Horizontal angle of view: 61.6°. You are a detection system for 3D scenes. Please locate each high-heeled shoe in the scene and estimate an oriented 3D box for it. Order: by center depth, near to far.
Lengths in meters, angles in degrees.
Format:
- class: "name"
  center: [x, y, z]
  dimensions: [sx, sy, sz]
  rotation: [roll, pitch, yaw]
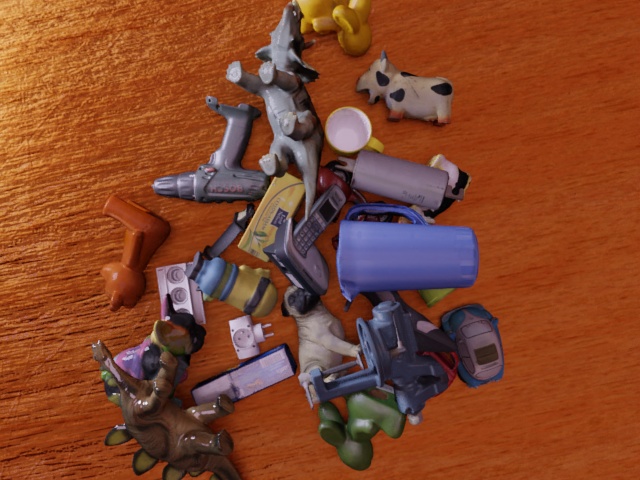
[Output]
- class: "high-heeled shoe"
  center: [0.158, 0.114, 1.023]
  dimensions: [0.249, 0.086, 0.145]
  rotation: [22, 59, 15]

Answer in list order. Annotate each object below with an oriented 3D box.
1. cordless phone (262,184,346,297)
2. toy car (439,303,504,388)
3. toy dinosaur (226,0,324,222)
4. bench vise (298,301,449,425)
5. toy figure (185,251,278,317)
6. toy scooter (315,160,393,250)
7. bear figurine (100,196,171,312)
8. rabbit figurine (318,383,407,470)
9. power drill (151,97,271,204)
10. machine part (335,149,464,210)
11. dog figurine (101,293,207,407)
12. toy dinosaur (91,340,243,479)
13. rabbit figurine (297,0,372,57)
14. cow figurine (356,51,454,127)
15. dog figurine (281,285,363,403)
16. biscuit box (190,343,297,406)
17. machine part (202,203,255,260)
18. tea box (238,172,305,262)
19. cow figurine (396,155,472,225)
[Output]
- class: "cordless phone"
  center: [-0.001, -0.002, 1.001]
  dimensions: [0.184, 0.089, 0.146]
  rotation: [-50, 126, -17]
- class: "toy car"
  center: [0.301, 0.207, 1.032]
  dimensions: [0.109, 0.103, 0.161]
  rotation: [-16, 85, 0]
- class: "toy dinosaur"
  center: [-0.049, -0.231, 1.012]
  dimensions: [0.131, 0.192, 0.404]
  rotation: [-15, 88, 35]
- class: "bench vise"
  center: [0.087, 0.226, 0.918]
  dimensions: [0.241, 0.129, 0.223]
  rotation: [-16, 109, -6]
- class: "toy figure"
  center: [-0.167, 0.090, 1.028]
  dimensions: [0.180, 0.082, 0.089]
  rotation: [26, 42, -23]
- class: "toy scooter"
  center: [0.044, -0.059, 1.061]
  dimensions: [0.184, 0.075, 0.135]
  rotation: [42, 90, -2]
- class: "bear figurine"
  center: [-0.375, 0.031, 1.037]
  dimensions: [0.132, 0.120, 0.195]
  rotation: [29, 93, 5]
- class: "rabbit figurine"
  center: [0.074, 0.359, 1.018]
  dimensions: [0.159, 0.121, 0.170]
  rotation: [17, 102, -4]
- class: "power drill"
  center: [-0.206, -0.173, 1.064]
  dimensions: [0.232, 0.086, 0.207]
  rotation: [9, 83, -1]
- class: "machine part"
  center: [0.146, -0.111, 0.993]
  dimensions: [0.243, 0.079, 0.079]
  rotation: [16, 87, 3]
- class: "dog figurine"
  center: [-0.306, 0.203, 0.982]
  dimensions: [0.192, 0.108, 0.219]
  rotation: [7, 122, -2]
- class: "toy dinosaur"
  center: [-0.245, 0.350, 0.958]
  dimensions: [0.198, 0.105, 0.471]
  rotation: [-32, 110, 21]
- class: "rabbit figurine"
  center: [0.043, -0.443, 1.056]
  dimensions: [0.173, 0.162, 0.122]
  rotation: [46, 75, -15]
- class: "cow figurine"
  center: [0.169, -0.298, 1.068]
  dimensions: [0.195, 0.085, 0.127]
  rotation: [8, 93, 3]
- class: "dog figurine"
  center: [-0.023, 0.196, 1.042]
  dimensions: [0.191, 0.121, 0.172]
  rotation: [38, 78, 14]
- class: "biscuit box"
  center: [-0.145, 0.270, 1.048]
  dimensions: [0.203, 0.063, 0.059]
  rotation: [-24, 86, -2]
- class: "machine part"
  center: [-0.176, -0.014, 1.063]
  dimensions: [0.039, 0.084, 0.139]
  rotation: [40, 97, -21]
- class: "tea box"
  center: [-0.088, -0.044, 1.048]
  dimensions: [0.068, 0.098, 0.169]
  rotation: [29, 86, 1]
- class: "cow figurine"
  center: [0.224, -0.080, 1.067]
  dimensions: [0.098, 0.068, 0.167]
  rotation: [32, 88, -4]
